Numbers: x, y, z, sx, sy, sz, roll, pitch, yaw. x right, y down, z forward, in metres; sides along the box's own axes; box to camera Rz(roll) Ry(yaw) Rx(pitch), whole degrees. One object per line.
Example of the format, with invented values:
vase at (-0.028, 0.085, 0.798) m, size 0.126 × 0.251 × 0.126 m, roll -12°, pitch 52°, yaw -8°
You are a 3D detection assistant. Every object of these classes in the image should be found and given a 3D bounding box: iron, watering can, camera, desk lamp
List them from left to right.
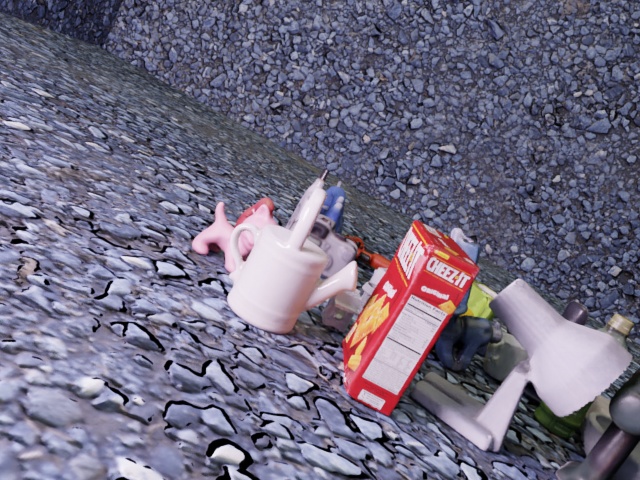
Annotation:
watering can at (-0.032, 0.022, 0.771) m, size 0.173 × 0.194 × 0.100 m, roll 24°, pitch 12°, yaw -20°
camera at (0.011, 0.004, 1.175) m, size 0.143 × 0.101 × 0.137 m, roll 29°, pitch 12°, yaw 4°
iron at (0.026, -0.066, 1.404) m, size 0.119 × 0.141 × 0.258 m, roll 26°, pitch 12°, yaw -9°
desk lamp at (0.263, 0.173, 0.761) m, size 0.202 × 0.213 × 0.118 m, roll 33°, pitch 12°, yaw 20°

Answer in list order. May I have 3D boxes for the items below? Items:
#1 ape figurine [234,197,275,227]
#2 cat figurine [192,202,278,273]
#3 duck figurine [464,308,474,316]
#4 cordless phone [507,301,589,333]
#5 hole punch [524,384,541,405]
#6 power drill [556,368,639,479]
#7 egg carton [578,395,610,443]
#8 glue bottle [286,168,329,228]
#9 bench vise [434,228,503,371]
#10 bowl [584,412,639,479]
ape figurine at (-0.117, -0.038, 1.079) m, size 0.078 × 0.092 × 0.076 m, roll 21°, pitch 14°, yaw -31°
cat figurine at (-0.118, -0.011, 0.900) m, size 0.127 × 0.117 × 0.067 m, roll 30°, pitch 12°, yaw 8°
duck figurine at (0.264, 0.169, 1.096) m, size 0.078 × 0.086 × 0.104 m, roll 22°, pitch 13°, yaw -29°
cordless phone at (0.490, 0.200, 1.238) m, size 0.094 × 0.185 × 0.147 m, roll 20°, pitch 14°, yaw -36°
hole punch at (0.433, 0.263, 1.072) m, size 0.108 × 0.091 × 0.101 m, roll 32°, pitch 12°, yaw 17°
power drill at (0.418, 0.256, 0.778) m, size 0.075 × 0.208 × 0.230 m, roll 36°, pitch 14°, yaw 34°
egg carton at (0.510, 0.332, 1.009) m, size 0.107 × 0.069 × 0.151 m, roll 32°, pitch 12°, yaw 15°
glue bottle at (-0.023, -0.083, 1.289) m, size 0.037 × 0.173 × 0.078 m, roll 25°, pitch 12°, yaw -14°
bench vise at (0.228, 0.098, 0.984) m, size 0.208 × 0.219 × 0.121 m, roll 22°, pitch 13°, yaw -28°
bowl at (0.462, 0.339, 0.856) m, size 0.167 × 0.074 × 0.167 m, roll 27°, pitch 12°, yaw -6°
